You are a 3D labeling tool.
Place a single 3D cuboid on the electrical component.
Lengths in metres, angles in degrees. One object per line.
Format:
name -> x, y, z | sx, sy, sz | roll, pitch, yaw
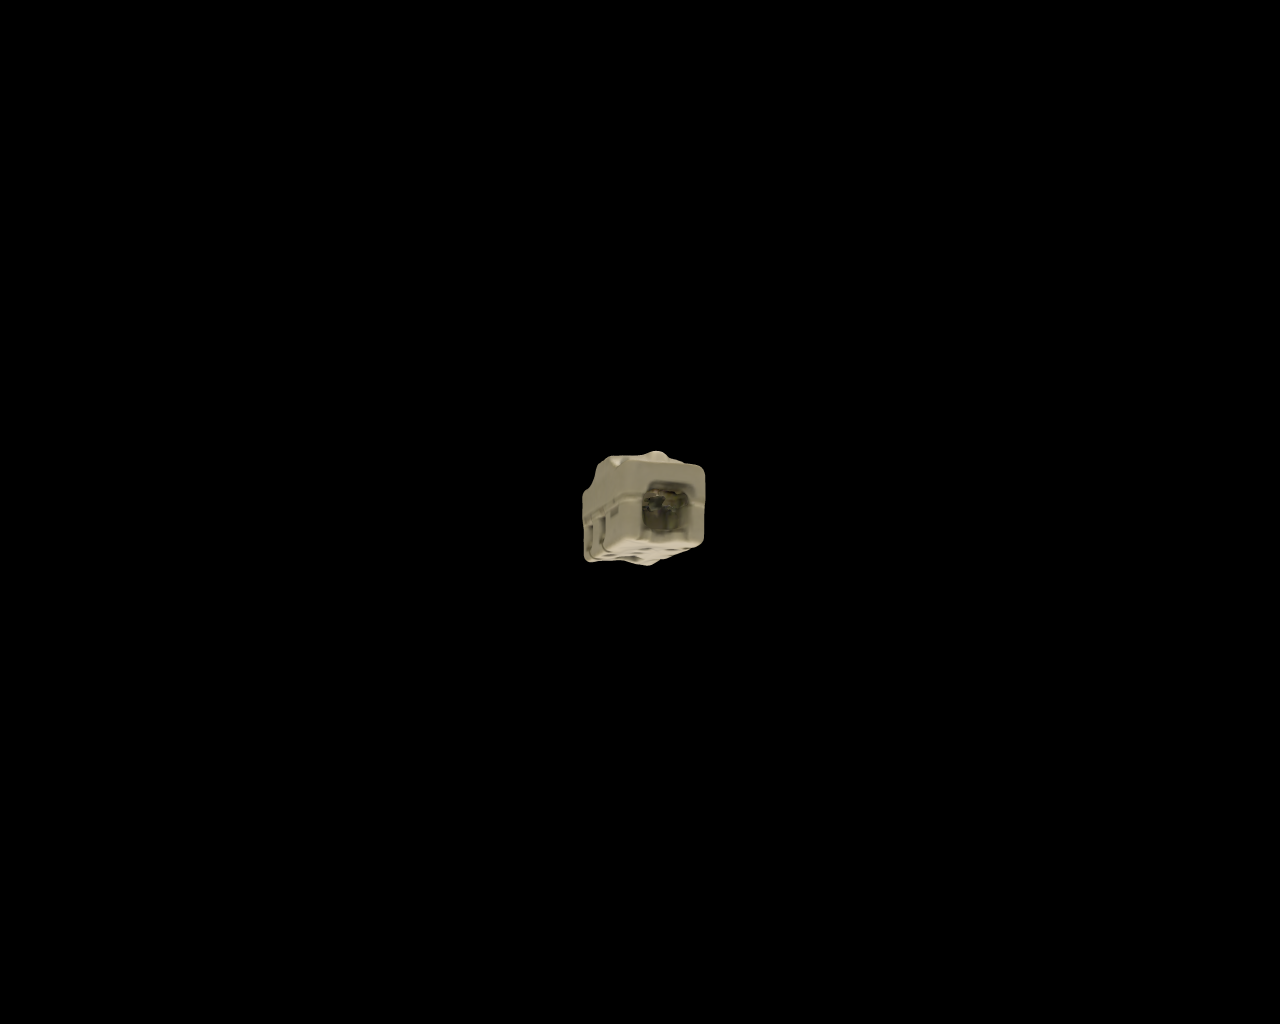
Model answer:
electrical component -> 0.001, -0.003, 0.650 | 0.050, 0.056, 0.089 | 4, -12, -19
